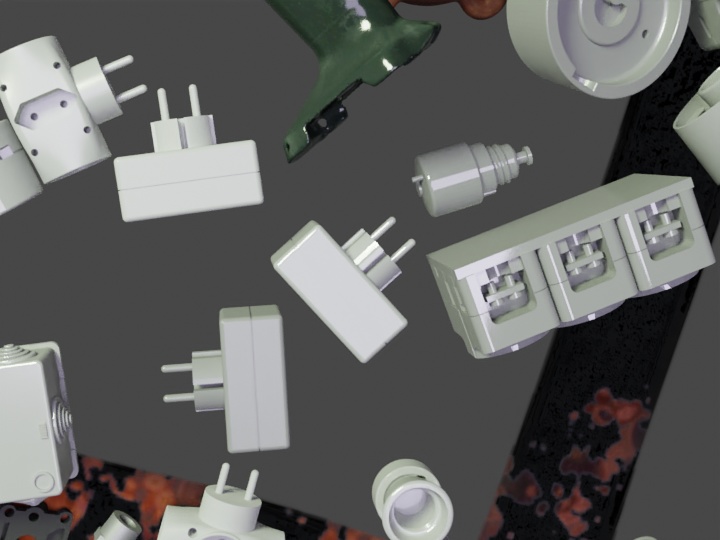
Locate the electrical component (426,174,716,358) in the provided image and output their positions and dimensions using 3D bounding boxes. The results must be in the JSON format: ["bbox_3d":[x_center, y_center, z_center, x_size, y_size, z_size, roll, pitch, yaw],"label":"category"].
[{"bbox_3d":[0.128,-0.003,0.664,0.150,0.089,0.061,-21,99,-4],"label":"electrical component"}]

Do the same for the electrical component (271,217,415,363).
[{"bbox_3d":[0.000,0.000,0.670,0.076,0.047,0.083,-42,99,-1],"label":"electrical component"}]

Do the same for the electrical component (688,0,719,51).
[{"bbox_3d":[0.227,-0.189,0.673,0.050,0.056,0.089,-32,99,-3],"label":"electrical component"}]

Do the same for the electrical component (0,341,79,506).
[{"bbox_3d":[-0.224,0.096,0.651,0.100,0.048,0.099,-7,98,-5],"label":"electrical component"}]

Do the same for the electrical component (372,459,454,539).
[{"bbox_3d":[0.032,0.148,0.687,0.045,0.055,0.045,-1,96,-7],"label":"electrical component"}]

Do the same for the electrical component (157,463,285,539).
[{"bbox_3d":[-0.085,0.161,0.679,0.077,0.044,0.079,15,94,-8],"label":"electrical component"}]

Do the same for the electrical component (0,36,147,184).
[{"bbox_3d":[-0.167,-0.102,0.640,0.079,0.043,0.077,-25,98,-5],"label":"electrical component"}]

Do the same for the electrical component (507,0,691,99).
[{"bbox_3d":[0.140,-0.162,0.658,0.108,0.060,0.108,-8,108,-26],"label":"electrical component"}]

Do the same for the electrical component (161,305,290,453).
[{"bbox_3d":[-0.084,0.068,0.667,0.076,0.047,0.083,-4,97,-7],"label":"electrical component"}]

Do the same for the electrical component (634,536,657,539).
[{"bbox_3d":[0.199,0.209,0.723,0.046,0.040,0.040,44,90,-15],"label":"electrical component"}]

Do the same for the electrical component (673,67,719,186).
[{"bbox_3d":[0.247,-0.101,0.667,0.064,0.099,0.099,45,89,-3],"label":"electrical component"}]

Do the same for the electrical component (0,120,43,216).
[{"bbox_3d":[-0.221,-0.055,0.633,0.055,0.055,0.047,-29,103,-3],"label":"electrical component"}]

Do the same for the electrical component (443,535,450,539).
[{"bbox_3d":[0.050,0.194,0.698,0.040,0.046,0.040,-1,96,-7],"label":"electrical component"}]

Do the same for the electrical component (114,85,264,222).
[{"bbox_3d":[-0.105,-0.073,0.649,0.083,0.047,0.075,-8,97,-6],"label":"electrical component"}]

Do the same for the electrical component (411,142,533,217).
[{"bbox_3d":[0.070,-0.061,0.676,0.078,0.040,0.040,-17,98,-5],"label":"electrical component"}]
